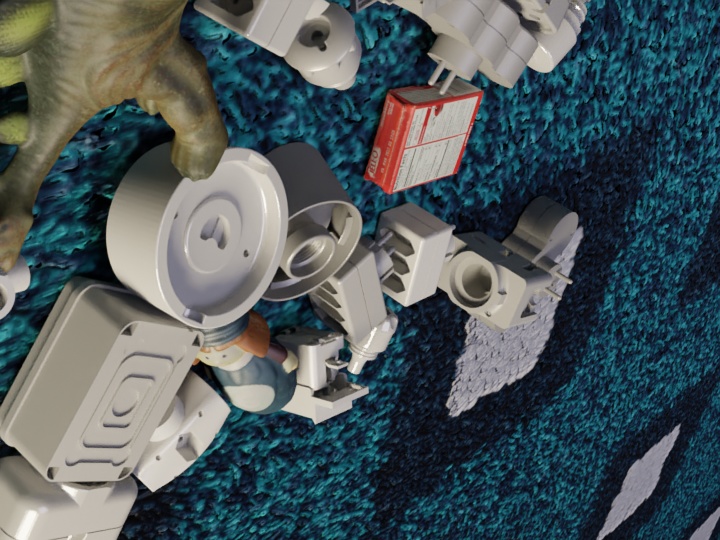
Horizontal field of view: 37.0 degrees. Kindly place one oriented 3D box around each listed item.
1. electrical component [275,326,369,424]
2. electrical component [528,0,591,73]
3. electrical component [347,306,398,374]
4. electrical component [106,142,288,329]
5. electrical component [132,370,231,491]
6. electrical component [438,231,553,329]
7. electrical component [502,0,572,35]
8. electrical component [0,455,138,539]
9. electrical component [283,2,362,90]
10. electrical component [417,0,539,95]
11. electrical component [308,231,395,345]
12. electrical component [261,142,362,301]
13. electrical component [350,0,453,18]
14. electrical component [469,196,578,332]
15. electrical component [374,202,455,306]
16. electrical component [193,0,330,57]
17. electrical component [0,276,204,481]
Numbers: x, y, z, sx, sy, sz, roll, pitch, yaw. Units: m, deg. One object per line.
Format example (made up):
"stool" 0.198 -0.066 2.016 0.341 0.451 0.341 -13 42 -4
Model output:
"electrical component" -0.038 0.078 0.827 0.042 0.081 0.063 -16 109 -48
"electrical component" 0.158 -0.195 0.869 0.078 0.040 0.040 -48 149 -13
"electrical component" 0.006 0.059 0.904 0.035 0.035 0.061 -3 123 -54
"electrical component" -0.101 -0.025 0.639 0.108 0.060 0.108 -27 125 -46
"electrical component" -0.136 0.101 0.733 0.077 0.043 0.079 -46 148 -16
"electrical component" 0.113 0.008 0.951 0.056 0.089 0.050 -9 126 -51
"electrical component" 0.119 -0.218 0.771 0.095 0.054 0.059 25 88 -61
"electrical component" -0.193 0.148 0.687 0.095 0.054 0.059 7 113 -57
"electrical component" -0.019 -0.134 0.674 0.048 0.048 0.062 -53 156 -5
"electrical component" 0.074 -0.161 0.771 0.073 0.052 0.138 -58 150 4
"electrical component" 0.000 0.000 0.825 0.076 0.047 0.083 -43 147 -22
"electrical component" -0.049 -0.030 0.736 0.099 0.064 0.099 -28 147 -20
"electrical component" 0.030 -0.218 0.643 0.079 0.063 0.121 -38 145 -28
"electrical component" 0.170 0.002 1.042 0.138 0.074 0.052 -56 150 -1
"electrical component" 0.052 -0.018 0.881 0.077 0.047 0.065 -22 136 -43
"electrical component" -0.039 -0.166 0.611 0.076 0.047 0.083 15 106 -59
"electrical component" -0.159 0.066 0.655 0.078 0.057 0.113 18 104 -59
